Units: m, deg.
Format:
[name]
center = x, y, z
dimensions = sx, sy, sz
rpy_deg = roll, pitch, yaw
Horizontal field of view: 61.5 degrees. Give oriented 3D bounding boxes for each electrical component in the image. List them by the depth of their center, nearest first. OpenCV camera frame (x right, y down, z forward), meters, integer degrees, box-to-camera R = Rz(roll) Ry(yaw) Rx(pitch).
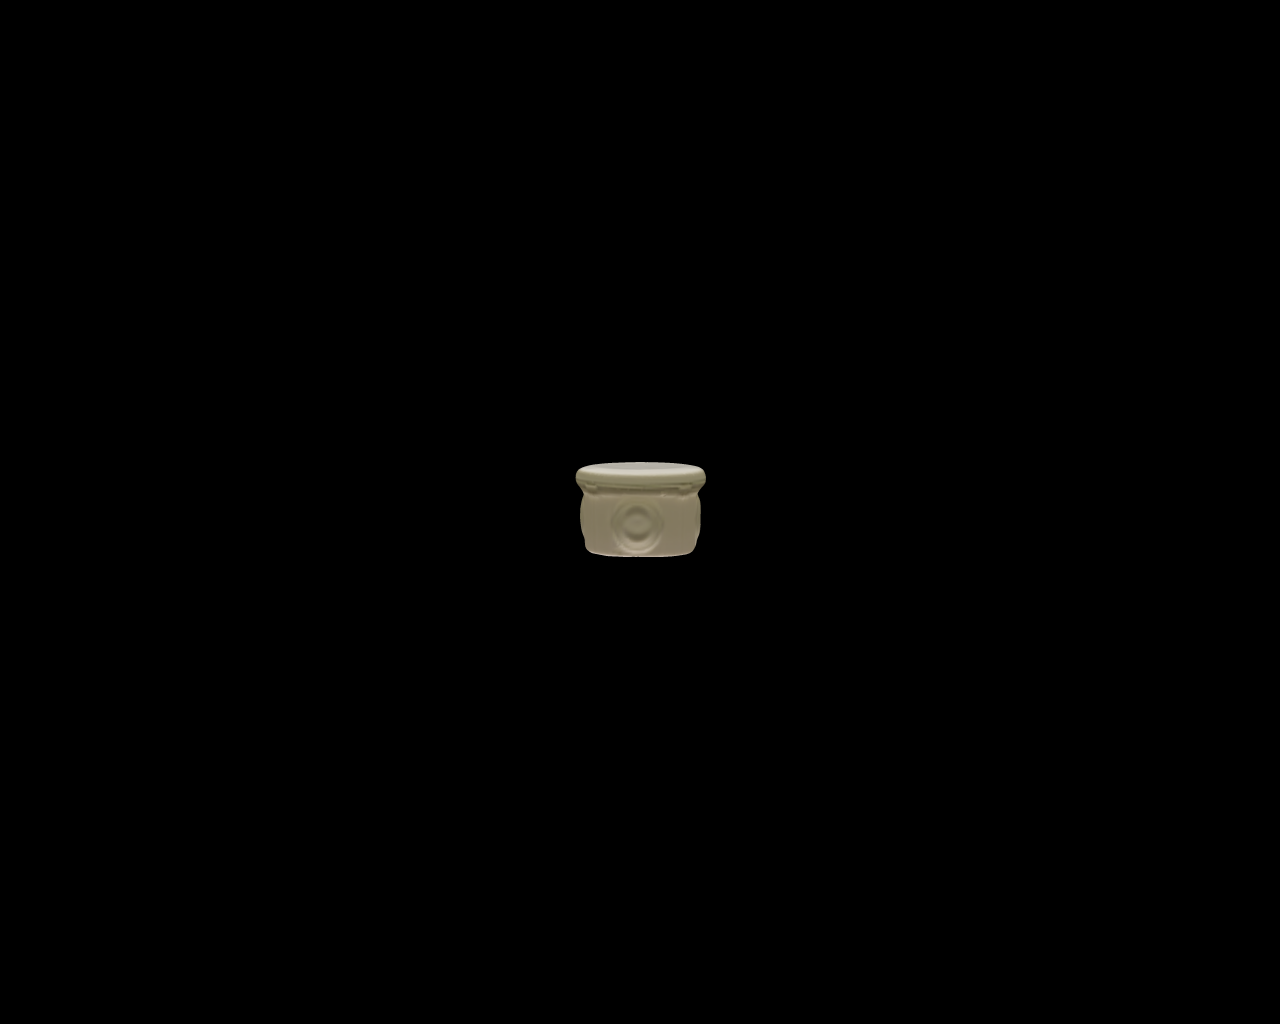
[electrical component]
center = 0.001, -0.003, 0.650
dimensions = 0.080, 0.051, 0.080
rpy_deg = 0, 7, 0
